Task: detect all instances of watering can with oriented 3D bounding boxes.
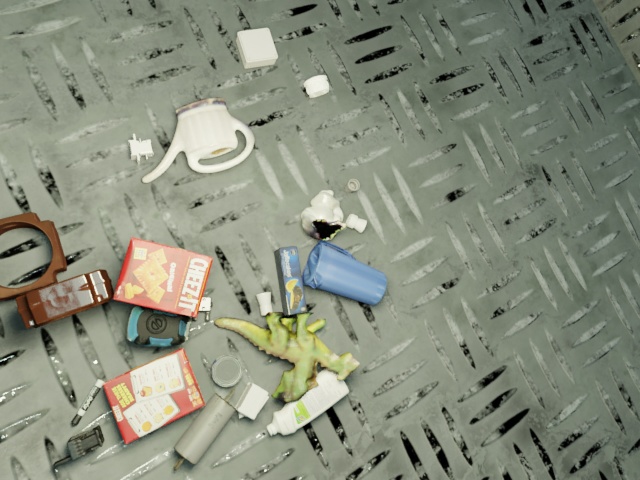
[{"bbox_3d":[-0.374,-0.299,1.530,0.349,0.103,0.226,-16,82,-12],"label":"watering can"}]

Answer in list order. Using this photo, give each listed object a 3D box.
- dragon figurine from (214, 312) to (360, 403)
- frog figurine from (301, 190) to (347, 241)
[{"bbox_3d":[-0.093,0.332,1.458,0.410,0.120,0.246,-2,72,-2],"label":"dragon figurine"},{"bbox_3d":[0.005,-0.081,1.617,0.137,0.119,0.163,-6,44,-11],"label":"frog figurine"}]
